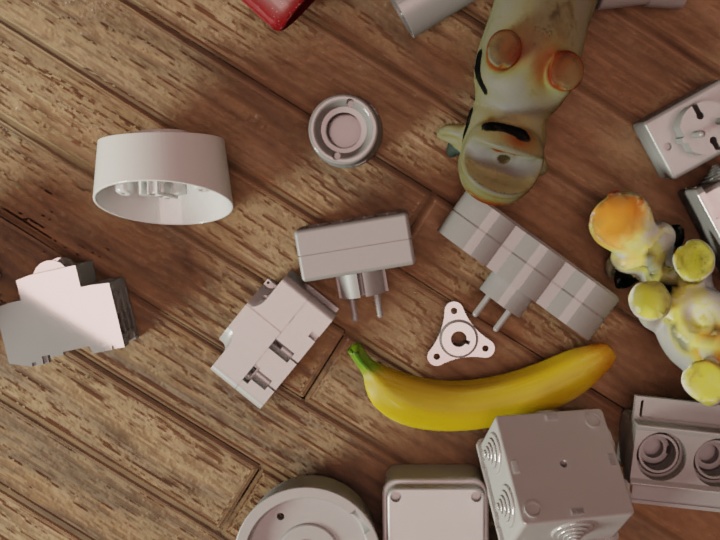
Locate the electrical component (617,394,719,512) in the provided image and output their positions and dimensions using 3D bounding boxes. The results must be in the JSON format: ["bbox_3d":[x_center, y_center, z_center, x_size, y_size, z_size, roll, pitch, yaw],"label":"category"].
[{"bbox_3d":[0.256,0.134,0.793,0.121,0.063,0.078,6,95,1],"label":"electrical component"}]

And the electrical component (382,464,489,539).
[{"bbox_3d":[0.056,0.207,0.809,0.078,0.057,0.113,0,96,2],"label":"electrical component"}]

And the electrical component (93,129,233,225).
[{"bbox_3d":[-0.141,-0.067,0.771,0.099,0.099,0.064,-2,89,2],"label":"electrical component"}]

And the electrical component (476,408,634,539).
[{"bbox_3d":[0.139,0.148,0.767,0.100,0.048,0.099,-2,55,-12],"label":"electrical component"}]

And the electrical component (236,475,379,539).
[{"bbox_3d":[-0.037,0.207,0.810,0.108,0.060,0.108,0,95,2],"label":"electrical component"}]

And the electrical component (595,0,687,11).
[{"bbox_3d":[0.204,-0.207,0.773,0.065,0.044,0.044,3,96,-3],"label":"electrical component"}]

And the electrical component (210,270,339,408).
[{"bbox_3d":[-0.066,0.048,0.801,0.056,0.050,0.089,39,95,-2],"label":"electrical component"}]

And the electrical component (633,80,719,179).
[{"bbox_3d":[0.241,-0.100,0.764,0.066,0.076,0.047,-29,94,4],"label":"electrical component"}]

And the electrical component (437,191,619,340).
[{"bbox_3d":[0.113,0.010,0.790,0.138,0.052,0.073,36,96,-2],"label":"electrical component"}]

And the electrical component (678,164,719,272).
[{"bbox_3d":[0.272,-0.028,0.759,0.048,0.100,0.099,-28,89,9],"label":"electrical component"}]

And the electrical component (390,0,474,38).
[{"bbox_3d":[0.063,-0.207,0.775,0.081,0.043,0.043,-31,94,4],"label":"electrical component"}]

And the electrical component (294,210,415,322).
[{"bbox_3d":[0.000,0.000,0.795,0.083,0.047,0.075,-9,96,3],"label":"electrical component"}]

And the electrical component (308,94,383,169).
[{"bbox_3d":[-0.011,-0.102,0.786,0.055,0.047,0.055,0,96,2],"label":"electrical component"}]
